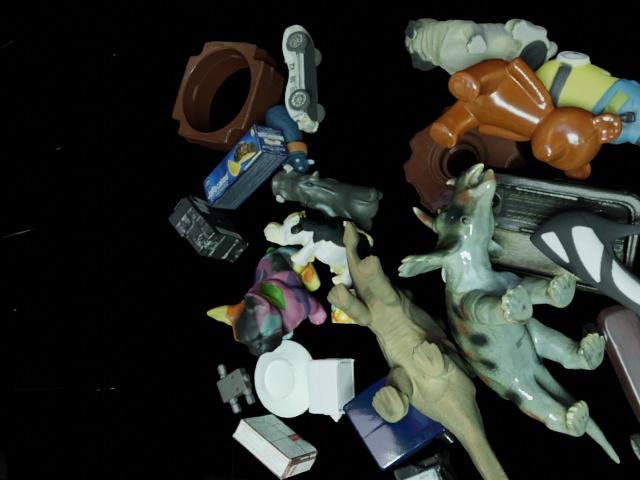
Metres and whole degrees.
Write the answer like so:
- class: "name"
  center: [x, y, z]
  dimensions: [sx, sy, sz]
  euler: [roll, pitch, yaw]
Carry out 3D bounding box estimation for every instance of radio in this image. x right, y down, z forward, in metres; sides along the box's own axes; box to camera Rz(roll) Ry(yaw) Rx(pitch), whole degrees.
- class: "radio"
  center: [0.287, -0.019, 0.702]
  dimensions: [0.230, 0.073, 0.131]
  euler: [12, 106, 20]

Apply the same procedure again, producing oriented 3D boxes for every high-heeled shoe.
- class: "high-heeled shoe"
  center: [0.337, 0.084, 0.618]
  dimensions: [0.145, 0.086, 0.248]
  euler: [-11, 90, 27]

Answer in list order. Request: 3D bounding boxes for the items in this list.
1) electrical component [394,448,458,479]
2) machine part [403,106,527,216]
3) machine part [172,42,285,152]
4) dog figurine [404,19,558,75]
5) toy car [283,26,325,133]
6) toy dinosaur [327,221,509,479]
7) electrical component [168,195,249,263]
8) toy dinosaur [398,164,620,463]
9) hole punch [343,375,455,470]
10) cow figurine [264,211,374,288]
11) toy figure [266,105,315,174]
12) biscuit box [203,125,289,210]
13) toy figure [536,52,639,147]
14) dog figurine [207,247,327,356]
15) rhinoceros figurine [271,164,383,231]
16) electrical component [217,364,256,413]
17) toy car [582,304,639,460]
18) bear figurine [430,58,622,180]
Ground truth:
- class: "electrical component"
  center: [0.140, 0.355, 0.765]
  dimensions: [0.119, 0.047, 0.075]
  euler: [-36, 64, 20]
- class: "machine part"
  center: [0.215, -0.114, 0.811]
  dimensions: [0.180, 0.056, 0.179]
  euler: [-6, 79, 30]
- class: "machine part"
  center: [-0.180, -0.277, 1.055]
  dimensions: [0.202, 0.087, 0.201]
  euler: [15, 88, 33]
- class: "dog figurine"
  center: [0.238, -0.299, 0.823]
  dimensions: [0.191, 0.172, 0.121]
  euler: [-116, 28, -49]
- class: "toy car"
  center: [-0.032, -0.291, 0.978]
  dimensions: [0.056, 0.073, 0.201]
  euler: [-9, 76, 25]
- class: "toy dinosaur"
  center: [0.144, 0.170, 0.711]
  dimensions: [0.105, 0.198, 0.471]
  euler: [-35, 63, 21]
- class: "electrical component"
  center: [-0.213, -0.024, 1.007]
  dimensions: [0.058, 0.114, 0.134]
  euler: [-49, 61, 8]
- class: "toy dinosaur"
  center: [0.225, 0.115, 0.666]
  dimensions: [0.131, 0.404, 0.192]
  euler: [-34, 21, -22]
- class: "hole punch"
  center: [0.109, 0.258, 0.782]
  dimensions: [0.116, 0.092, 0.142]
  euler: [-43, 59, 12]
- class: "cow figurine"
  center: [-0.003, -0.003, 0.866]
  dimensions: [0.167, 0.068, 0.098]
  euler: [29, 107, 0]
- class: "toy figure"
  center: [-0.054, -0.174, 0.978]
  dimensions: [0.064, 0.057, 0.154]
  euler: [-27, 69, 18]
- class: "biscuit box"
  center: [-0.140, -0.126, 0.978]
  dimensions: [0.202, 0.063, 0.059]
  euler: [-36, 62, 43]
- class: "toy figure"
  center: [0.369, -0.183, 0.719]
  dimensions: [0.089, 0.082, 0.180]
  euler: [-45, 67, 2]
- class: "dog figurine"
  center: [-0.085, 0.087, 0.852]
  dimensions: [0.108, 0.219, 0.191]
  euler: [-22, 71, 21]
- class: "rhinoceros figurine"
  center: [0.009, -0.071, 0.890]
  dimensions: [0.191, 0.112, 0.073]
  euler: [17, 91, 23]
- class: "electrical component"
  center: [-0.153, 0.260, 0.969]
  dimensions: [0.063, 0.021, 0.094]
  euler: [-37, 64, 19]
- class: "toy car"
  center: [0.396, 0.176, 0.650]
  dimensions: [0.089, 0.053, 0.202]
  euler: [-19, 72, 4]
- class: "bear figurine"
  center: [0.263, -0.144, 0.691]
  dimensions: [0.132, 0.120, 0.196]
  euler: [-36, 70, -28]
